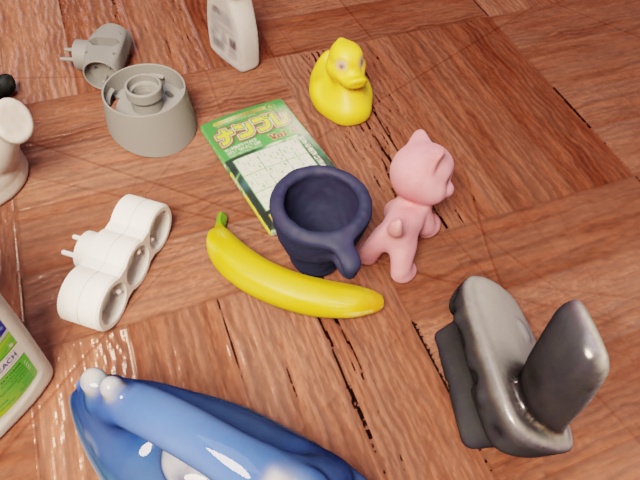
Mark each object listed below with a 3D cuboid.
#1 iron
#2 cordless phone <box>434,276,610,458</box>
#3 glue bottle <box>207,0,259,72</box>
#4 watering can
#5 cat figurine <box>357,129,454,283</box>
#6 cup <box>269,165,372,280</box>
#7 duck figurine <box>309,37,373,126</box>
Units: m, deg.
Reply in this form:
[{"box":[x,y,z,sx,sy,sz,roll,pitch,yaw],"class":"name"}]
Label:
[{"box":[-0.089,0.145,0.392,0.258,0.141,0.119,24,56,13],"class":"iron"},{"box":[0.158,0.075,0.433,0.094,0.185,0.147,-8,55,-9],"class":"cordless phone"},{"box":[-0.107,-0.293,0.688,0.037,0.173,0.078,-35,63,-25],"class":"glue bottle"},{"box":[-0.350,-0.121,0.535,0.173,0.194,0.101,-2,54,-5],"class":"watering can"},{"box":[0.089,-0.042,0.554,0.067,0.118,0.128,23,56,13],"class":"cat figurine"},{"box":[0.005,0.002,0.531,0.092,0.095,0.117,-19,57,-16],"class":"cup"},{"box":[0.027,-0.201,0.685,0.077,0.086,0.104,-16,57,-14],"class":"duck figurine"}]
